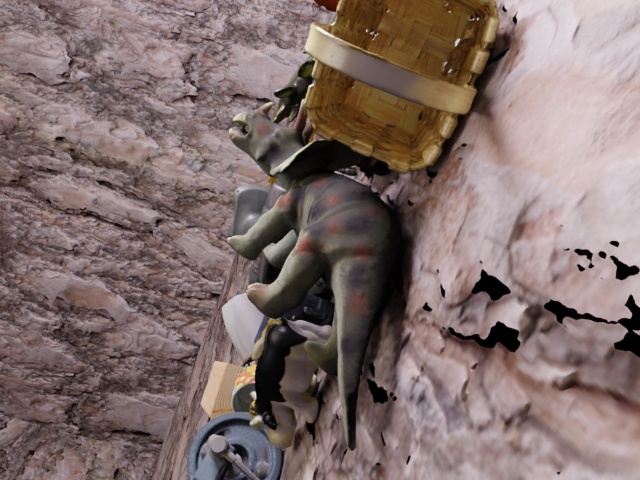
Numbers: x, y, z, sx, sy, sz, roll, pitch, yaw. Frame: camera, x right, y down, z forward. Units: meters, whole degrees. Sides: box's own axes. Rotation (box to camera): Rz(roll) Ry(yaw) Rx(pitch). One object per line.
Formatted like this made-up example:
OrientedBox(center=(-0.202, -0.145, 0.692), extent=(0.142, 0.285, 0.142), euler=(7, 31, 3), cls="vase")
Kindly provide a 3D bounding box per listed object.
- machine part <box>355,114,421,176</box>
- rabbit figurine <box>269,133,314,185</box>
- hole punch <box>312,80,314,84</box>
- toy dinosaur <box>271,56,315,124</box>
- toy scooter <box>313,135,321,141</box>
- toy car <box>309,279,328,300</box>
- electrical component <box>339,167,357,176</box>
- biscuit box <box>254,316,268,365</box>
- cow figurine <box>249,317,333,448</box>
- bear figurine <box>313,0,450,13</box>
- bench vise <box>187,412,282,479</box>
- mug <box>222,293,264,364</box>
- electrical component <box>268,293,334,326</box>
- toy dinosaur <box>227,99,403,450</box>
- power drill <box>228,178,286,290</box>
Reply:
OrientedBox(center=(0.088, -0.173, 0.707), extent=(0.179, 0.056, 0.179), euler=(-158, 90, -79), cls="machine part")
OrientedBox(center=(-0.029, -0.182, 1.162), extent=(0.173, 0.122, 0.162), euler=(-55, 4, -32), cls="rabbit figurine")
OrientedBox(center=(0.045, -0.233, 0.844), extent=(0.116, 0.092, 0.142), euler=(-12, -58, -68), cls="hole punch")
OrientedBox(center=(0.024, -0.340, 1.060), extent=(0.471, 0.105, 0.198), euler=(-42, 12, 31), cls="toy dinosaur")
OrientedBox(center=(0.031, -0.206, 0.973), extent=(0.184, 0.075, 0.135), euler=(142, 147, -74), cls="toy scooter")
OrientedBox(center=(0.009, 0.028, 0.721), extent=(0.201, 0.056, 0.073), euler=(125, 162, -53), cls="toy car")
OrientedBox(center=(0.004, -0.087, 0.839), extent=(0.045, 0.102, 0.078), euler=(126, 153, -81), cls="electrical component")
OrientedBox(center=(-0.055, 0.162, 0.778), extent=(0.203, 0.059, 0.062), euler=(-128, 58, -76), cls="biscuit box")
OrientedBox(center=(-0.046, 0.171, 0.633), extent=(0.068, 0.098, 0.167), euler=(-119, 50, -66), cls="cow figurine")
OrientedBox(center=(0.079, -0.324, 0.654), extent=(0.120, 0.196, 0.131), euler=(-89, 22, -64), cls="bear figurine")
OrientedBox(center=(-0.123, 0.303, 0.658), extent=(0.223, 0.129, 0.240), euler=(-55, -16, -31), cls="bench vise")
OrientedBox(center=(-0.113, 0.144, 0.932), extent=(0.081, 0.107, 0.109), euler=(-42, -15, 35), cls="mug")
OrientedBox(center=(-0.022, 0.096, 0.703), extent=(0.119, 0.075, 0.048), euler=(121, 165, -59), cls="electrical component")
OrientedBox(center=(0.015, -0.003, 0.563), extent=(0.192, 0.131, 0.405), euler=(-47, 45, 12), cls="toy dinosaur")
OrientedBox(center=(-0.073, -0.032, 0.807), extent=(0.207, 0.086, 0.231), euler=(28, 110, 60), cls="power drill")
